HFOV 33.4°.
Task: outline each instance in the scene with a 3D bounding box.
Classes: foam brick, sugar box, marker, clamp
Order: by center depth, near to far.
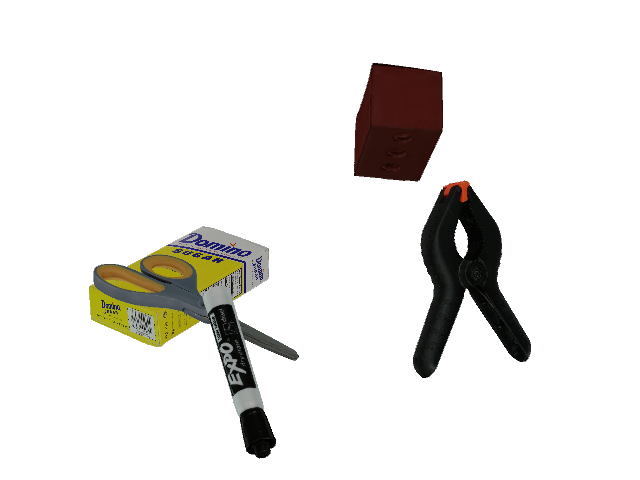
[{"bbox_3d":[-0.051,0.081,0.665,0.020,0.121,0.020,-13,-37,-10],"label":"marker"},{"bbox_3d":[0.056,-0.085,0.781,0.053,0.051,0.078,5,-25,-5],"label":"foam brick"},{"bbox_3d":[0.119,0.037,0.929,0.120,0.171,0.039,-15,0,-34],"label":"clamp"},{"bbox_3d":[-0.140,0.042,1.090,0.093,0.048,0.175,19,34,29],"label":"sugar box"}]

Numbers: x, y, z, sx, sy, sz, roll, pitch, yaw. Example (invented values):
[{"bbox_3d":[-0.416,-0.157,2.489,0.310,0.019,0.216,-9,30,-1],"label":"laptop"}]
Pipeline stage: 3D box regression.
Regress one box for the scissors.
[{"bbox_3d":[-0.093,0.050,0.887,0.202,0.016,0.096,16,24,17],"label":"scissors"}]
